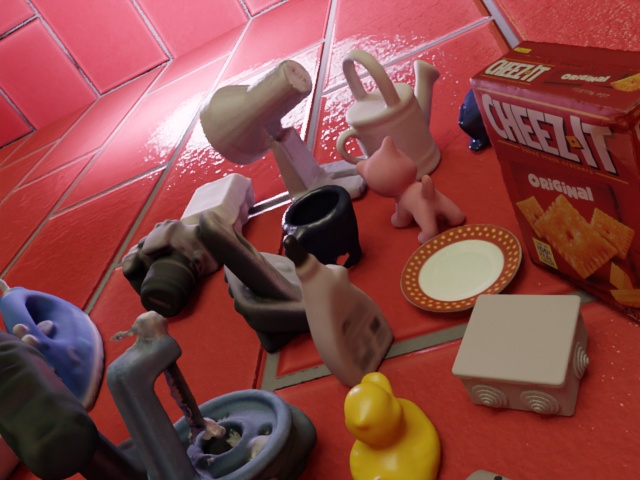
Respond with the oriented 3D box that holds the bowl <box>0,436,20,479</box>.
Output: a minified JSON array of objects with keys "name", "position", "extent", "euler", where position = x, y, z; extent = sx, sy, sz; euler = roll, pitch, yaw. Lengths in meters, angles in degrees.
[{"name":"bowl","position":[-0.428,0.268,0.721],"extent":[0.167,0.075,0.167],"euler":[-22,32,15]}]

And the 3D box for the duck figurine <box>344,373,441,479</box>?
[{"name":"duck figurine","position":[0.049,0.155,0.458],"extent":[0.077,0.086,0.104],"euler":[-18,33,20]}]

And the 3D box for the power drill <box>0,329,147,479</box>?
[{"name":"power drill","position":[-0.253,0.182,0.561],"extent":[0.228,0.209,0.076],"euler":[12,52,49]}]

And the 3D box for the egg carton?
[{"name":"egg carton","position":[-0.167,-0.047,0.950],"extent":[0.107,0.070,0.150],"euler":[-18,33,20]}]

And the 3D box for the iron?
[{"name":"iron","position":[-0.397,0.139,0.813],"extent":[0.119,0.142,0.257],"euler":[-42,33,-17]}]

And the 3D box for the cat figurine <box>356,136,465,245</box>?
[{"name":"cat figurine","position":[0.103,-0.069,0.700],"extent":[0.067,0.118,0.127],"euler":[-38,32,-11]}]

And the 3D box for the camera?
[{"name":"camera","position":[-0.234,0.045,0.846],"extent":[0.143,0.101,0.137],"euler":[-19,33,19]}]

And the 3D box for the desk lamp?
[{"name":"desk lamp","position":[-0.051,-0.157,0.866],"extent":[0.202,0.214,0.118],"euler":[-10,37,31]}]

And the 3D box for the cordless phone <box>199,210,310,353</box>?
[{"name":"cordless phone","position":[-0.079,0.023,0.660],"extent":[0.094,0.185,0.147],"euler":[-35,31,-6]}]

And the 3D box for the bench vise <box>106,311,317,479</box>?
[{"name":"bench vise","position":[-0.096,0.173,0.427],"extent":[0.121,0.220,0.207],"euler":[-14,35,27]}]

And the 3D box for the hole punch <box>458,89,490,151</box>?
[{"name":"hole punch","position":[0.237,-0.190,0.783],"extent":[0.100,0.091,0.109],"euler":[-12,36,29]}]

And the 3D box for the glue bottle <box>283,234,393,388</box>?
[{"name":"glue bottle","position":[0.011,0.060,0.541],"extent":[0.037,0.173,0.078],"euler":[4,46,44]}]

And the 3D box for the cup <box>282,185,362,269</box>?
[{"name":"cup","position":[0.006,0.003,0.704],"extent":[0.091,0.095,0.118],"euler":[-2,41,39]}]

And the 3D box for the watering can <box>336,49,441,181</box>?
[{"name":"watering can","position":[0.092,-0.181,0.795],"extent":[0.100,0.194,0.173],"euler":[7,47,46]}]
